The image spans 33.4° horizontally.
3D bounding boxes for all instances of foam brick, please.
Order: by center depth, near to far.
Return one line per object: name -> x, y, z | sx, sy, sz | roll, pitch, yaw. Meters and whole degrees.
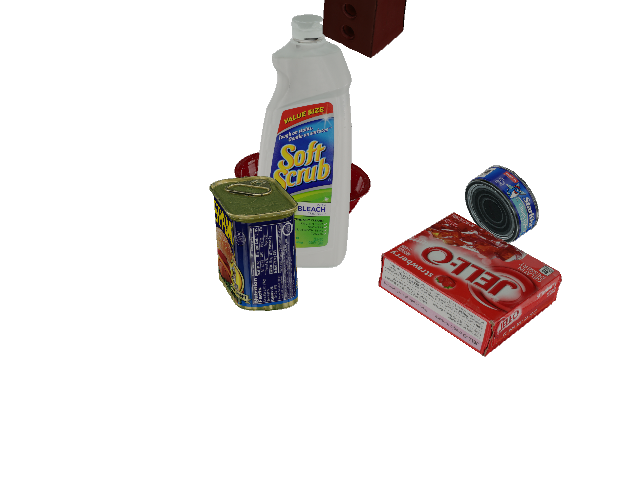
foam brick -> 0.038, -0.201, 0.878 | 0.053, 0.078, 0.051 | 29, 55, 21

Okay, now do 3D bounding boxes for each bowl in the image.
bowl -> -0.024, -0.054, 1.264 | 0.162, 0.055, 0.162 | 6, 26, -3

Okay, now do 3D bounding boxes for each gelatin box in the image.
gelatin box -> 0.093, 0.024, 0.669 | 0.089, 0.030, 0.073 | 33, 44, 32

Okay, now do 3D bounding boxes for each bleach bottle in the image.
bleach bottle -> -0.020, -0.097, 1.057 | 0.102, 0.251, 0.068 | 4, 27, 7

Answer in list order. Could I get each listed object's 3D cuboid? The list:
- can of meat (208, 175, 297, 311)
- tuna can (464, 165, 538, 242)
can of meat -> -0.054, 0.002, 0.872 | 0.057, 0.084, 0.102 | -8, 21, -15
tuna can -> 0.205, -0.040, 1.217 | 0.033, 0.086, 0.086 | -33, 15, -24
